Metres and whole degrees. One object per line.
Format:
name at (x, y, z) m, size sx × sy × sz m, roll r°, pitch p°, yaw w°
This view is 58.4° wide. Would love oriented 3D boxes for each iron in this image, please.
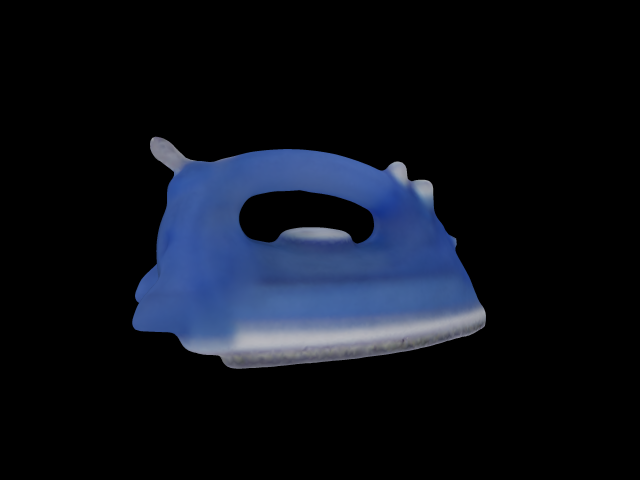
iron at (0.004, 0.001, 0.400) m, size 0.259 × 0.141 × 0.118 m, roll -2°, pitch 7°, yaw -18°
